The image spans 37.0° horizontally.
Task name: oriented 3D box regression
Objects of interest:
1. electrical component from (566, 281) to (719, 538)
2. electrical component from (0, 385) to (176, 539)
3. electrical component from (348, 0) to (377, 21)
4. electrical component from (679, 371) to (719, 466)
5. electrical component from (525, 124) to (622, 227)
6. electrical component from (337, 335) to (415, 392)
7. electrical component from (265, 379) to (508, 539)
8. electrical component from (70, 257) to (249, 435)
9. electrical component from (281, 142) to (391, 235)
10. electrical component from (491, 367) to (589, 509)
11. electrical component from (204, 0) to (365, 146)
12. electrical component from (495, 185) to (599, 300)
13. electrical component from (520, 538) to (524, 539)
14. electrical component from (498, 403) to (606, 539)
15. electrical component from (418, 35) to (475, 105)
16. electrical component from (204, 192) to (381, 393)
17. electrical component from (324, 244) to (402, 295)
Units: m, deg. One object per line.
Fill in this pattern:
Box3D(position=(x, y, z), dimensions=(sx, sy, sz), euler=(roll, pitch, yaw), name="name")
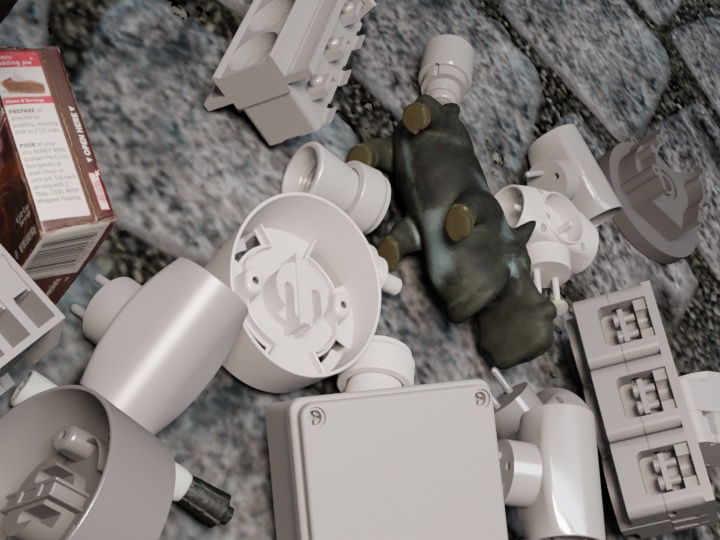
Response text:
Box3D(position=(0.189, 0.097, 0.728), dimensions=(0.089, 0.062, 0.150), euler=(49, 28, -61), name="electrical component")
Box3D(position=(-0.125, 0.098, 0.440), dimensions=(0.064, 0.099, 0.099), euler=(37, 45, -27), name="electrical component")
Box3D(position=(-0.021, -0.212, 0.772), dimensions=(0.081, 0.042, 0.064), euler=(52, 38, -4), name="electrical component")
Box3D(position=(0.255, 0.111, 0.805), dimensions=(0.089, 0.050, 0.055), euler=(11, 58, -37), name="electrical component")
Box3D(position=(0.156, -0.069, 0.835), dimensions=(0.079, 0.044, 0.077), euler=(-12, 69, -45), name="electrical component")
Box3D(position=(0.008, 0.071, 0.613), dimensions=(0.045, 0.045, 0.055), euler=(28, 48, -27), name="electrical component")
Box3D(position=(0.014, 0.114, 0.542), dimensions=(0.109, 0.056, 0.108), euler=(-3, 84, -23), name="electrical component")
Box3D(position=(-0.108, 0.029, 0.527), dimensions=(0.079, 0.043, 0.077), euler=(30, 74, 24), name="electrical component")
Box3D(position=(-0.015, -0.050, 0.670), dimensions=(0.055, 0.045, 0.045), euler=(21, 52, -32), name="electrical component")
Box3D(position=(0.104, 0.098, 0.682), dimensions=(0.079, 0.044, 0.077), euler=(53, 42, -2), name="electrical component")
Box3D(position=(-0.041, -0.141, 0.689), dimensions=(0.063, 0.079, 0.121), euler=(54, 37, -34), name="electrical component")
Box3D(position=(0.134, -0.014, 0.781), dimensions=(0.077, 0.044, 0.079), euler=(22, 52, -31), name="electrical component")
Box3D(position=(0.110, 0.182, 0.634), dimensions=(0.077, 0.043, 0.079), euler=(23, 51, -30), name="electrical component")
Box3D(position=(0.098, 0.117, 0.610), dimensions=(0.079, 0.043, 0.077), euler=(10, 59, -15), name="electrical component")
Box3D(position=(0.063, -0.141, 0.802), dimensions=(0.040, 0.040, 0.078), euler=(31, 47, -24), name="electrical component")
Box3D(position=(-0.039, 0.015, 0.591), dimensions=(0.099, 0.064, 0.099), euler=(23, 51, -31), name="electrical component")
Box3D(position=(0.000, 0.000, 0.659), dimensions=(0.061, 0.035, 0.035), euler=(25, 49, -34), name="electrical component")
